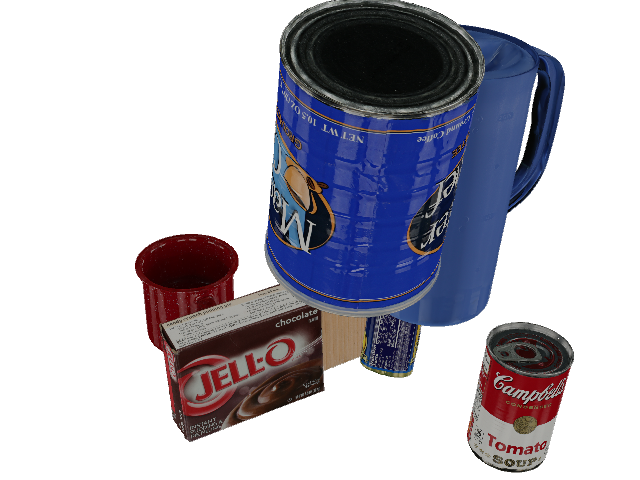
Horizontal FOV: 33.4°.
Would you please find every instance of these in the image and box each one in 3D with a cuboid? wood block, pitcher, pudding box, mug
[{"bbox_3d":[0.011,0.032,1.227,0.090,0.206,0.090,-17,32,-30],"label":"wood block"},{"bbox_3d":[0.113,-0.054,0.907,0.149,0.243,0.144,12,32,17],"label":"pitcher"},{"bbox_3d":[-0.054,0.084,0.763,0.113,0.090,0.039,-20,43,-21],"label":"pudding box"},{"bbox_3d":[-0.114,0.058,0.969,0.093,0.081,0.117,-16,37,-25],"label":"mug"}]

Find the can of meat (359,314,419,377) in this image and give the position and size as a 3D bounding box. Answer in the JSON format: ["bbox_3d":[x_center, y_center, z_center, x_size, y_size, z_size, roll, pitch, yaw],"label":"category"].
[{"bbox_3d":[0.073,0.073,1.034,0.057,0.084,0.102,10,22,8],"label":"can of meat"}]

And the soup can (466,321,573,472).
[{"bbox_3d":[0.158,0.126,0.854,0.068,0.102,0.068,5,31,-3],"label":"soup can"}]

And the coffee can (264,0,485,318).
[{"bbox_3d":[0.025,-0.043,0.572,0.102,0.140,0.103,3,44,-4],"label":"coffee can"}]
